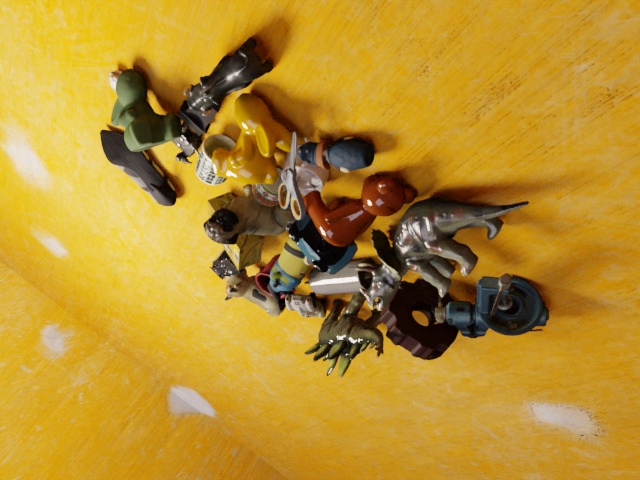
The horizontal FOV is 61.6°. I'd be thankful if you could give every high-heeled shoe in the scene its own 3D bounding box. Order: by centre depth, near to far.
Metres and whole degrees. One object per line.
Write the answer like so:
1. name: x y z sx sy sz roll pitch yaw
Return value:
1. high-heeled shoe: -0.474 -0.190 1.425 0.249 0.086 0.145 48 178 11

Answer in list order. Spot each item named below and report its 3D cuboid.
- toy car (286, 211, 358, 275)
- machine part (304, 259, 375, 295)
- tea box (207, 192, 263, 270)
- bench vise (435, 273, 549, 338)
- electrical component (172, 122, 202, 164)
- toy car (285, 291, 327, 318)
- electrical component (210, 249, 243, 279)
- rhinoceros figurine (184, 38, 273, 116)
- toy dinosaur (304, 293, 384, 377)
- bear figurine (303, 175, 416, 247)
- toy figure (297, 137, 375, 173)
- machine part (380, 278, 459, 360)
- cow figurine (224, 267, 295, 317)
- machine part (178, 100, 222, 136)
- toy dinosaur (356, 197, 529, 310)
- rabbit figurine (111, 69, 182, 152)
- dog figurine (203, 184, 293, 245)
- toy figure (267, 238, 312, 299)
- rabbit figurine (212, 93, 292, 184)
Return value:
1. toy car: -0.002 -0.004 1.203 0.161 0.109 0.103 42 178 -9
2. machine part: 0.056 0.090 1.286 0.243 0.079 0.079 -11 124 44
3. tea box: -0.210 -0.022 1.320 0.170 0.068 0.098 55 153 25
4. bench vise: 0.330 0.121 1.043 0.224 0.129 0.240 9 156 20
5. electrical component: -0.310 -0.222 1.249 0.078 0.045 0.102 45 144 -16
6. toy car: -0.033 0.172 1.413 0.074 0.056 0.201 1 166 15
7. electrical component: -0.216 0.038 1.413 0.058 0.115 0.134 46 145 -18
8. rhinoceros figurine: -0.174 -0.294 0.999 0.190 0.112 0.073 -19 121 39
9. toy dinosaur: 0.069 0.231 1.298 0.105 0.198 0.471 36 158 -6
10. bear figurine: 0.077 -0.078 1.062 0.120 0.132 0.196 12 134 -46
11. toy figure: 0.027 -0.162 1.029 0.155 0.064 0.057 7 151 32
12. machine part: 0.221 0.168 1.166 0.179 0.179 0.056 32 142 4
13. cow figurine: -0.180 0.141 1.494 0.195 0.127 0.085 35 142 -4
14. machine part: -0.255 -0.274 1.150 0.084 0.039 0.139 51 143 -16
15. toy dinosaur: 0.207 -0.007 1.027 0.192 0.131 0.404 33 138 3
16. rabbit figurine: -0.402 -0.292 1.205 0.159 0.121 0.170 -2 106 55
17. dog figurine: -0.153 -0.032 1.217 0.172 0.190 0.121 37 145 -6
18. toy figure: -0.069 0.060 1.300 0.089 0.082 0.180 32 117 -14
19. rabbit figurine: -0.135 -0.201 1.071 0.163 0.122 0.173 25 123 36
